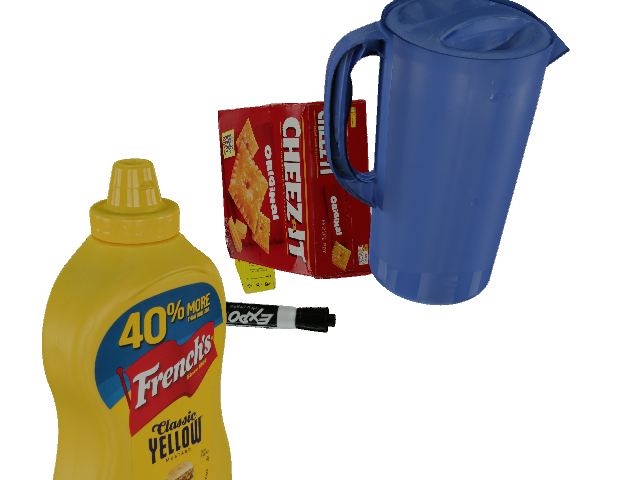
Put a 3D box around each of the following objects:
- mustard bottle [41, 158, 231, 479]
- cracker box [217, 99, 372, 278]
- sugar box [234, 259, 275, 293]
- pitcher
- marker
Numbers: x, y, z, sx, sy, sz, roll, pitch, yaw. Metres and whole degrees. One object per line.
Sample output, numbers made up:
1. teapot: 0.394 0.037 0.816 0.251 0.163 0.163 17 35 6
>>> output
1. mustard bottle: -0.086 0.056 0.508 0.058 0.192 0.096 14 21 40
2. cracker box: -0.031 -0.054 1.065 0.072 0.164 0.214 -7 7 -26
3. sugar box: -0.087 -0.033 1.331 0.048 0.176 0.093 -9 24 -10
4. pitcher: 0.093 -0.070 0.870 0.149 0.243 0.144 24 38 25
5. marker: -0.049 0.055 0.788 0.121 0.020 0.020 3 0 8
